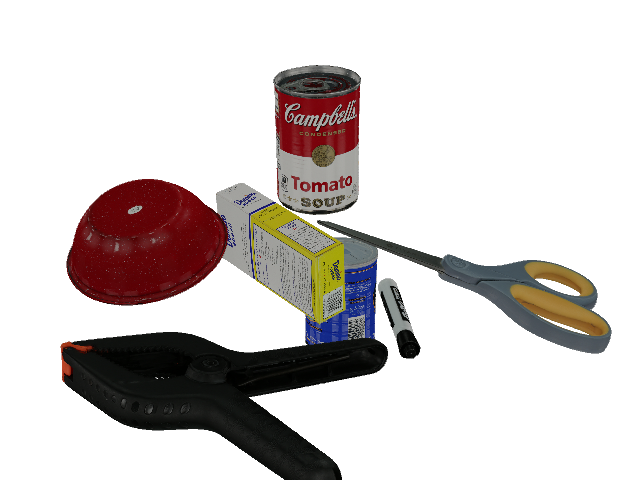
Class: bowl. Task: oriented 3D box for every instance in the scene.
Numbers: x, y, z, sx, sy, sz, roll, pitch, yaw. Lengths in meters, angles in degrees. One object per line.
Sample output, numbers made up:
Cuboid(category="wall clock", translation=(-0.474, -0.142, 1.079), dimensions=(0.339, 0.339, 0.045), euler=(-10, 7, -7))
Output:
Cuboid(category="bowl", translation=(-0.174, -0.011, 1.034), dimensions=(0.162, 0.055, 0.162), euler=(-6, 40, 5))

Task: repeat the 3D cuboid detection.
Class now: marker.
Cuboid(category="marker", translation=(0.072, 0.071, 0.980), dimensions=(0.020, 0.020, 0.121), euler=(0, 27, -7))

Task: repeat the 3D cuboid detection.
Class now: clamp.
Cuboid(category="clamp", translation=(-0.062, 0.090, 0.682), dimensions=(0.210, 0.036, 0.164), euler=(11, 23, 17))

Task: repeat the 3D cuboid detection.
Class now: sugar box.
Cuboid(category="sugar box", translation=(-0.045, 0.011, 1.184), dimensions=(0.048, 0.093, 0.176), euler=(-25, 41, -30))

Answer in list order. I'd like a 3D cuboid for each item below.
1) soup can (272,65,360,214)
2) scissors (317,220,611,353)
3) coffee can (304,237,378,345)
Cuboid(category="soup can", translation=(-0.003, -0.080, 0.848), dimensions=(0.068, 0.102, 0.068), euler=(0, 28, 0))
Cuboid(category="scissors", translation=(0.104, 0.016, 0.719), dimensions=(0.202, 0.016, 0.096), euler=(27, 30, 16))
Cuboid(category="coffee can", translation=(0.029, 0.079, 1.517), dimensions=(0.103, 0.140, 0.103), euler=(0, 22, 0))
